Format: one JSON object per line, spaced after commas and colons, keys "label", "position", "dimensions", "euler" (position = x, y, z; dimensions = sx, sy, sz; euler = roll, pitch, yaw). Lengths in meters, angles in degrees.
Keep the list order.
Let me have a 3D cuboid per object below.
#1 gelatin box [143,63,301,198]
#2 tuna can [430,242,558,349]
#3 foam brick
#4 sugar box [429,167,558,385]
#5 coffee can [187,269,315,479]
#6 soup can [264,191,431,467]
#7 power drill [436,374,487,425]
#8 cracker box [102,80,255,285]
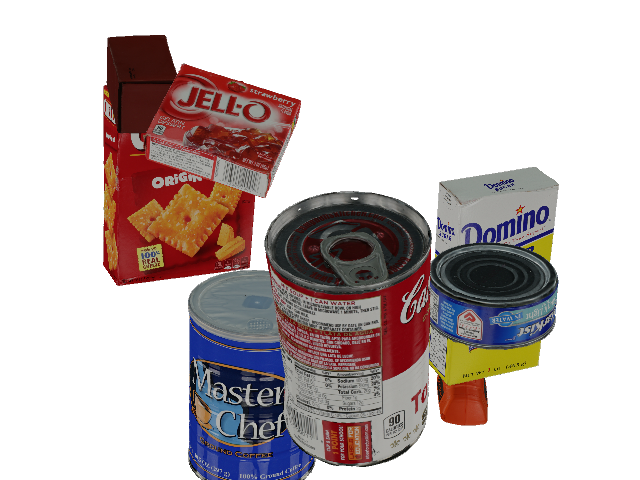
{"label": "gelatin box", "position": [-0.066, -0.076, 0.726], "dimensions": [0.089, 0.073, 0.030], "euler": [18, -37, 2]}
{"label": "tuna can", "position": [0.112, 0.034, 0.698], "dimensions": [0.086, 0.034, 0.086], "euler": [-1, 27, 0]}
{"label": "foam brick", "position": [-0.153, -0.135, 0.914], "dimensions": [0.053, 0.051, 0.078], "euler": [-4, 40, -16]}
{"label": "sugar box", "position": [0.144, 0.031, 0.898], "dimensions": [0.093, 0.176, 0.048], "euler": [-10, 31, -18]}
{"label": "coffee can", "position": [-0.050, 0.107, 0.819], "dimensions": [0.103, 0.140, 0.103], "euler": [3, 25, -1]}
{"label": "soup can", "position": [0.013, 0.040, 0.461], "dimensions": [0.068, 0.102, 0.068], "euler": [-2, 35, 2]}
{"label": "power drill", "position": [0.163, 0.105, 1.164], "dimensions": [0.057, 0.188, 0.184], "euler": [5, 25, 4]}
{"label": "cracker box", "position": [-0.156, -0.065, 1.192], "dimensions": [0.164, 0.214, 0.072], "euler": [-6, 26, -26]}
